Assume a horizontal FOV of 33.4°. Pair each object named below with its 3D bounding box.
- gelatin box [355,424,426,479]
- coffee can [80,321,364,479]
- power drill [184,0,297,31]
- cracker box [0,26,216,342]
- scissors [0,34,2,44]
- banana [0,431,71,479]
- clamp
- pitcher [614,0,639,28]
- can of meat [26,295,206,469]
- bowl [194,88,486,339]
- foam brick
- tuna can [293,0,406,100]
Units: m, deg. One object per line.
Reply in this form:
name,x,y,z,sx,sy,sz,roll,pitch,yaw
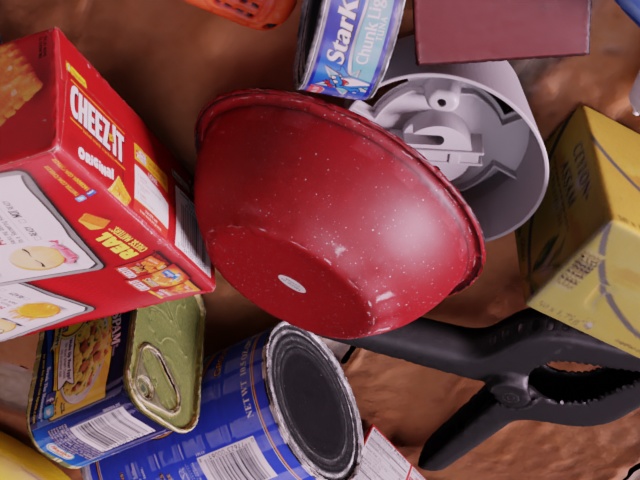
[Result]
gelatin box,0.040,0.168,0.674,0.073,0.089,0.030,45,111,-1
coffee can,-0.059,0.121,0.648,0.140,0.102,0.102,-26,125,23
power drill,-0.067,-0.188,0.411,0.184,0.057,0.188,21,131,-11
cracker box,-0.181,-0.010,0.531,0.214,0.072,0.164,-13,153,14
scissors,-0.145,-0.110,0.466,0.202,0.016,0.096,-4,146,35
banana,-0.208,0.176,0.751,0.070,0.037,0.197,-23,126,38
clamp,0.114,0.085,0.630,0.210,0.036,0.164,-6,135,27
pitcher,0.210,-0.161,0.363,0.144,0.149,0.243,30,129,-25
can of meat,-0.117,0.072,0.609,0.084,0.102,0.057,-25,134,25
bowl,-0.003,0.001,0.523,0.162,0.055,0.162,23,153,12
foam brick,0.077,-0.112,0.469,0.078,0.053,0.051,-2,131,6
tuna can,0.013,-0.104,0.458,0.033,0.086,0.086,10,131,-8
